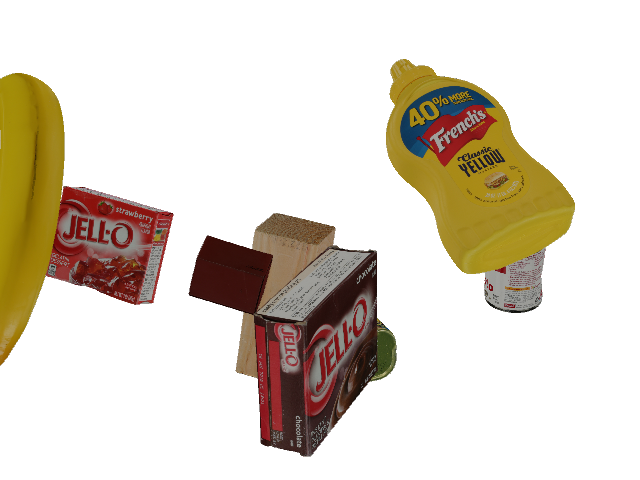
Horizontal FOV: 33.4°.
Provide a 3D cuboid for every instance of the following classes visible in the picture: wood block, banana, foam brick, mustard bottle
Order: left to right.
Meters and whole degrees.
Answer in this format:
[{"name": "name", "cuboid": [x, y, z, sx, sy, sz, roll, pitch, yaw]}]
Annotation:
[{"name": "banana", "cuboid": [-0.174, -0.025, 0.619, 0.037, 0.198, 0.070, 14, -33, -32]}, {"name": "foam brick", "cuboid": [-0.098, 0.038, 1.160, 0.078, 0.051, 0.053, 17, 30, 1]}, {"name": "wood block", "cuboid": [-0.048, 0.079, 1.438, 0.090, 0.206, 0.090, 14, 20, 12]}, {"name": "mustard bottle", "cuboid": [0.105, -0.069, 0.817, 0.096, 0.192, 0.058, -23, -31, -10]}]

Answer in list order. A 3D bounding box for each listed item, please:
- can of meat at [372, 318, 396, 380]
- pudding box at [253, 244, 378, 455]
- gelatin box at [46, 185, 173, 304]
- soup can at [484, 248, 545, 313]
[{"name": "can of meat", "cuboid": [0.009, 0.093, 0.980, 0.102, 0.057, 0.084, -12, 27, -20]}, {"name": "pudding box", "cuboid": [0.000, 0.064, 0.659, 0.039, 0.090, 0.113, 9, 25, 21]}, {"name": "gelatin box", "cuboid": [-0.164, 0.003, 0.824, 0.089, 0.073, 0.030, 16, 6, 20]}, {"name": "soup can", "cuboid": [0.221, 0.022, 1.207, 0.068, 0.102, 0.068, -2, 29, 1]}]
